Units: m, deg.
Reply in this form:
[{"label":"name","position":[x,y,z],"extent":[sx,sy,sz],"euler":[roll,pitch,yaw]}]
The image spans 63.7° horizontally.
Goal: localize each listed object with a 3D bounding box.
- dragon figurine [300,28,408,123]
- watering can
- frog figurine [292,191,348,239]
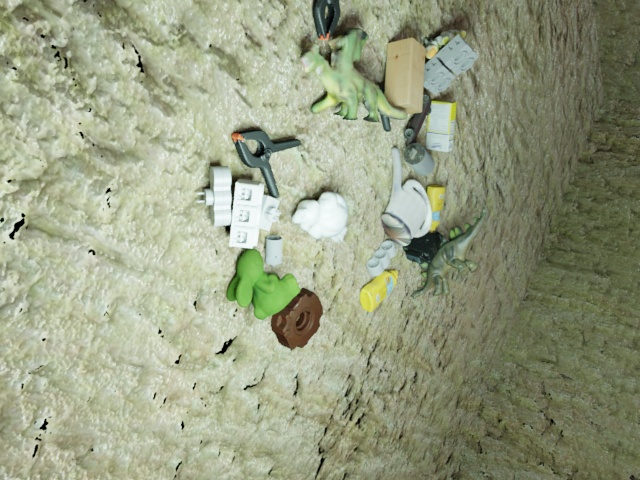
[{"label":"dragon figurine","position":[0.101,-0.445,1.389],"extent":[0.412,0.123,0.240],"euler":[-10,110,-40]},{"label":"watering can","position":[0.282,-0.128,1.768],"extent":[0.228,0.104,0.342],"euler":[-54,125,-26]},{"label":"frog figurine","position":[0.004,-0.072,1.428],"extent":[0.136,0.124,0.159],"euler":[-58,156,12]}]
